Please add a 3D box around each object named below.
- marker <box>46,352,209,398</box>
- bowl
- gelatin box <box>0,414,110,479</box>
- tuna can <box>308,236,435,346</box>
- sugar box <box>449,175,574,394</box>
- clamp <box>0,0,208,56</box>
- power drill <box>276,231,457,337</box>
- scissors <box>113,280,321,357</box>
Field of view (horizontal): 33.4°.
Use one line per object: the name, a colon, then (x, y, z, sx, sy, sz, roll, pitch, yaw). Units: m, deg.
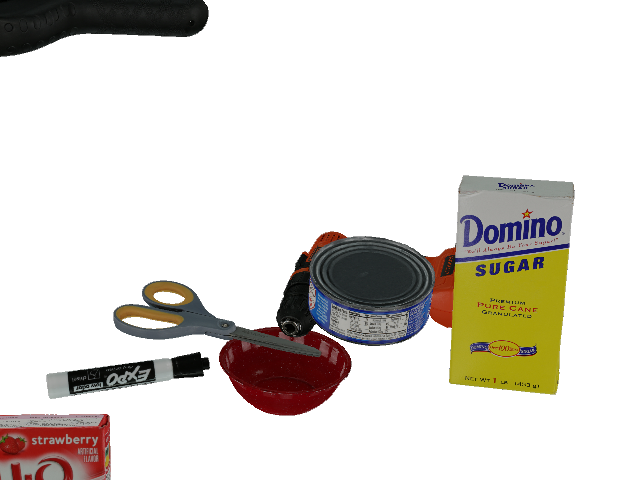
marker: (-0.144, 0.101, 0.804, 0.121, 0.020, 0.020, -7, 1, -11)
bowl: (-0.044, 0.167, 1.306, 0.162, 0.055, 0.162, 3, 24, -1)
gelatin box: (-0.152, 0.127, 0.544, 0.089, 0.073, 0.030, 0, 6, -4)
tuna can: (0.034, 0.034, 0.730, 0.086, 0.034, 0.086, 3, 33, -2)
sugar box: (0.157, 0.037, 0.886, 0.093, 0.176, 0.048, 4, 23, 12)
clamp: (-0.166, -0.144, 0.631, 0.171, 0.039, 0.120, -11, 31, -29)
power drill: (0.058, 0.050, 1.138, 0.188, 0.057, 0.184, 5, 31, 15)
scissors: (-0.098, 0.075, 1.036, 0.201, 0.016, 0.096, 5, 31, 0)
